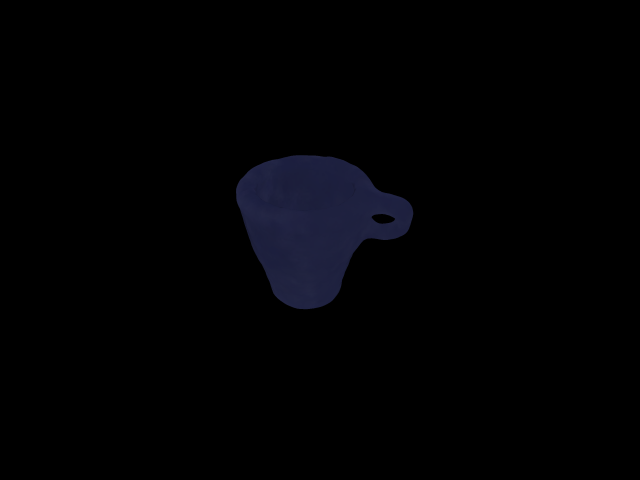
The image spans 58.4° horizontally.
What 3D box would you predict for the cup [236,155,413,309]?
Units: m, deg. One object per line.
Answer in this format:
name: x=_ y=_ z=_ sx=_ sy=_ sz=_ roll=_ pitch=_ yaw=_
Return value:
cup: x=0.004 y=0.001 z=0.400 sx=0.117 sy=0.095 sz=0.092 roll=8 pitch=36 yaw=12
